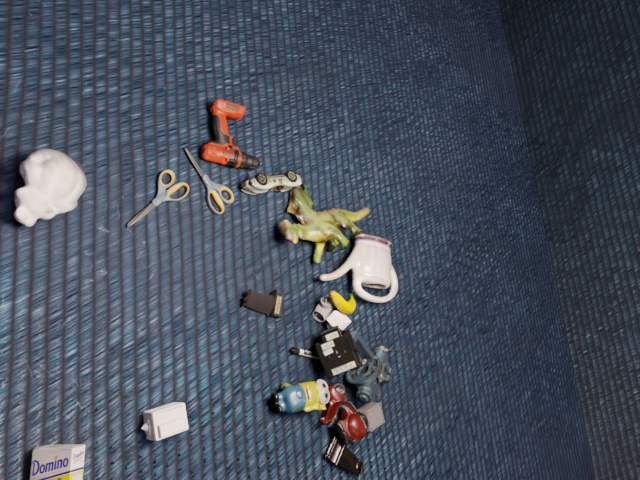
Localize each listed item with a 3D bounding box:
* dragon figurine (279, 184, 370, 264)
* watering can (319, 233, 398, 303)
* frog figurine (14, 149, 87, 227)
[{"bbox_3d":[0.005,-0.082,1.628,0.242,0.120,0.418,51,40,-8],"label":"dragon figurine"},{"bbox_3d":[0.140,0.080,1.683,0.345,0.103,0.228,21,62,-37],"label":"watering can"},{"bbox_3d":[-0.580,-0.110,1.085,0.135,0.122,0.163,65,31,-33],"label":"frog figurine"}]
